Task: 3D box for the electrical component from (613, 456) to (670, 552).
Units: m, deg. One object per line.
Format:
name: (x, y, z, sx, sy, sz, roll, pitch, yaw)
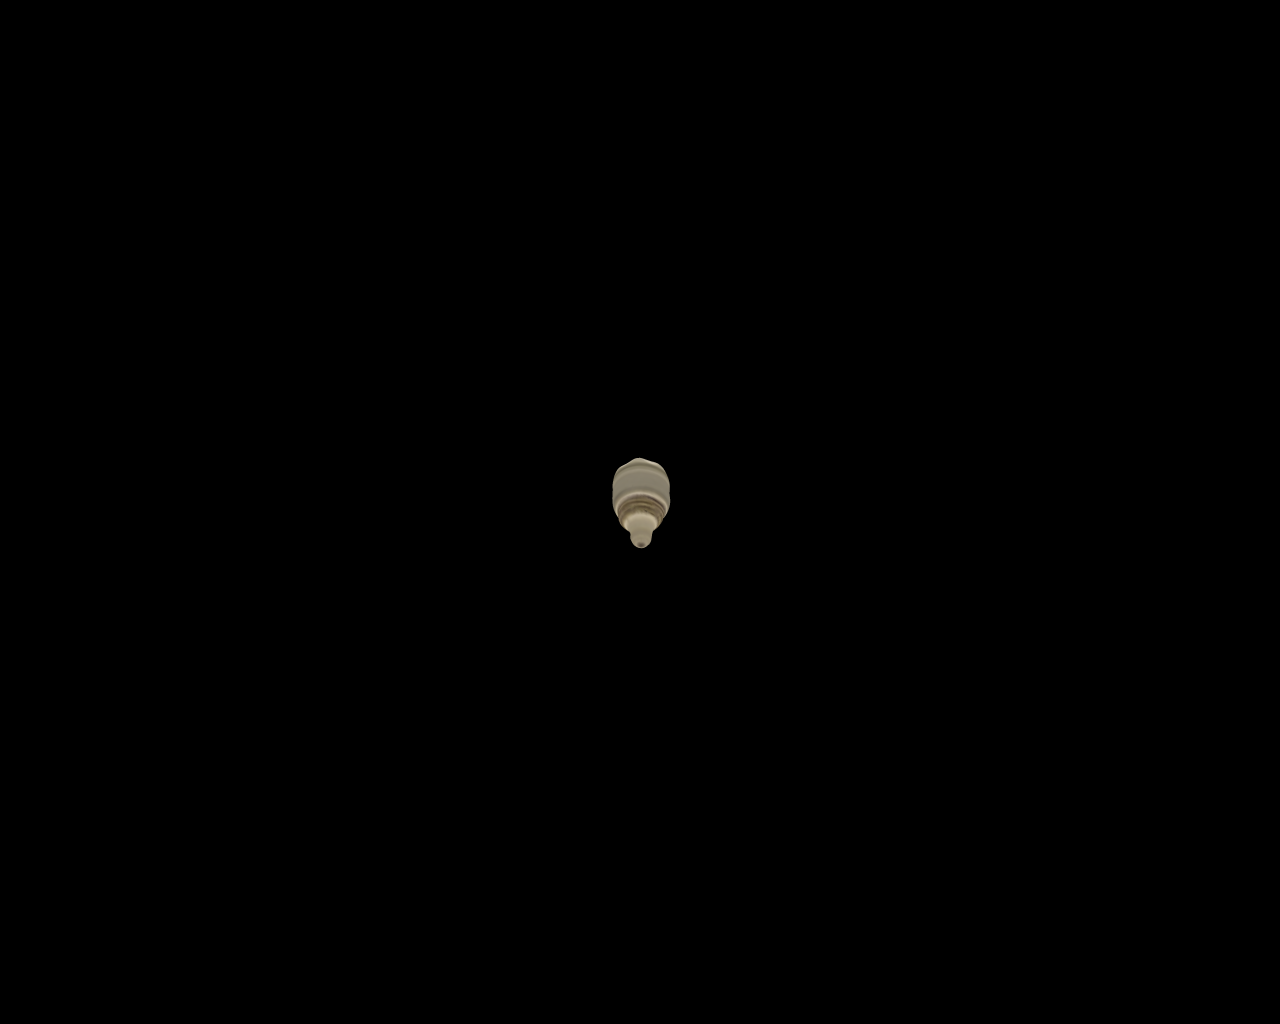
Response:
electrical component: (0.001, -0.003, 0.650, 0.035, 0.061, 0.035, 0, -43, 0)
